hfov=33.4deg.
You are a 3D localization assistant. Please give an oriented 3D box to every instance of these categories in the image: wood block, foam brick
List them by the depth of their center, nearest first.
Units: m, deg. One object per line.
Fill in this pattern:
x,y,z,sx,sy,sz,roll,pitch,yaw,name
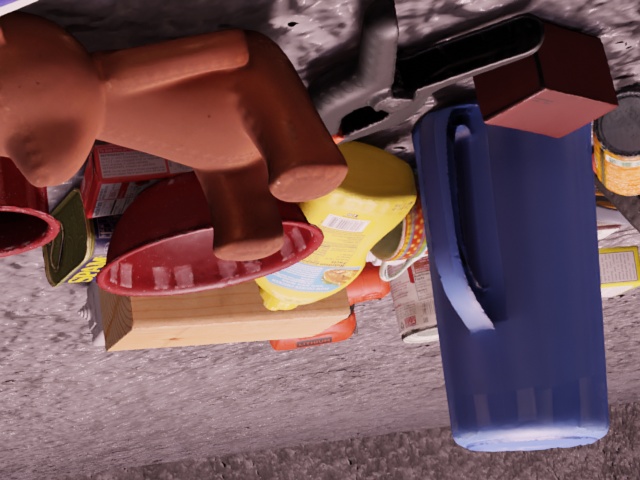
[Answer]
0.142,-0.102,0.679,0.078,0.051,0.053,5,157,-40,foam brick
-0.088,0.043,0.972,0.205,0.090,0.091,-2,163,-27,wood block

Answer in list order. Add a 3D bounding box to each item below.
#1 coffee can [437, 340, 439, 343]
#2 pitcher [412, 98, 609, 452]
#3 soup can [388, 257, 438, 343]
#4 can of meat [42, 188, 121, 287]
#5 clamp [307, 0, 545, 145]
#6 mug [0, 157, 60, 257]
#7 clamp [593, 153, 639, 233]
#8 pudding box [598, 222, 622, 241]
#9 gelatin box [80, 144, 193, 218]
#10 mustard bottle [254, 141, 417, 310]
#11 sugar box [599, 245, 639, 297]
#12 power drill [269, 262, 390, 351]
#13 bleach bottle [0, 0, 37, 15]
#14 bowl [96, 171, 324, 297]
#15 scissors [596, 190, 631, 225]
0.178,0.074,1.208,0.103,0.103,0.140,-10,164,0,coffee can
0.133,0.024,0.761,0.149,0.243,0.145,0,164,-10,pitcher
0.105,0.046,1.072,0.068,0.102,0.068,-9,164,-3,soup can
-0.162,-0.002,0.837,0.083,0.057,0.102,-2,163,-33,can of meat
0.054,-0.101,0.659,0.120,0.039,0.172,3,164,-22,clamp
-0.214,-0.037,0.640,0.117,0.081,0.093,-23,159,37,mug
0.317,-0.024,0.939,0.210,0.164,0.036,34,127,-11,clamp
0.229,-0.012,1.061,0.113,0.039,0.090,-4,166,-10,pudding box
-0.122,-0.045,0.757,0.089,0.030,0.073,-7,165,-20,gelatin box
-0.006,0.001,0.845,0.096,0.058,0.192,9,142,-21,mustard bottle
0.227,0.039,1.092,0.176,0.048,0.093,-2,168,-6,sugar box
-0.021,0.074,1.172,0.184,0.057,0.188,-8,164,-7,power drill
-0.137,-0.125,0.424,0.251,0.068,0.102,-18,162,35,bleach bottle
-0.081,-0.009,0.751,0.162,0.055,0.162,-12,166,-3,bowl
0.210,-0.031,0.956,0.201,0.016,0.096,-1,-163,-29,scissors
